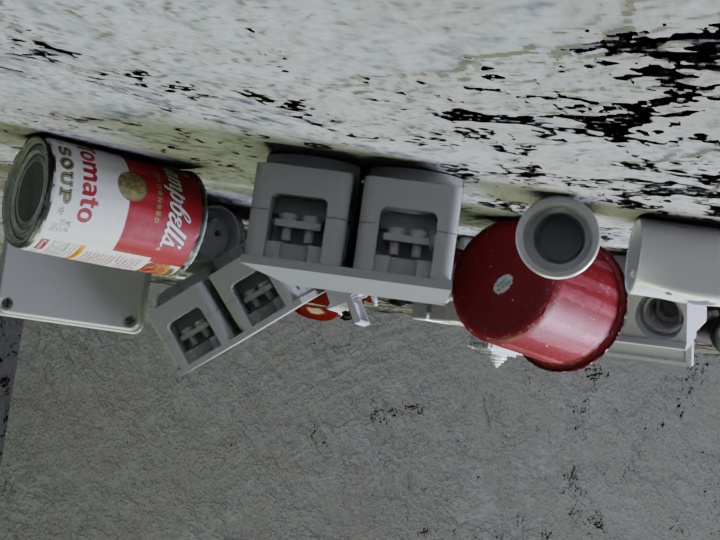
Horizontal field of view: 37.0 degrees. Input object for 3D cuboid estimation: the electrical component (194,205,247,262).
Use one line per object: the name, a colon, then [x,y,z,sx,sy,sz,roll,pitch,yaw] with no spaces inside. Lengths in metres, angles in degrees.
electrical component: [-0.121,-0.029,0.879,0.079,0.043,0.077,-1,179,-38]

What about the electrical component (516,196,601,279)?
electrical component: [0.111,-0.017,0.596,0.044,0.044,0.065,7,-179,13]

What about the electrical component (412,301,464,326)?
electrical component: [0.096,0.025,1.087,0.054,0.059,0.095,10,176,-24]

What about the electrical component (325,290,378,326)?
electrical component: [0.000,0.000,0.834,0.064,0.081,0.042,-21,171,9]

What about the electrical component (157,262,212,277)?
electrical component: [-0.196,-0.028,0.944,0.109,0.056,0.109,12,175,-44]

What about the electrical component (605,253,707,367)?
electrical component: [0.195,0.023,0.812,0.121,0.078,0.063,6,-163,32]

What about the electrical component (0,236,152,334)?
electrical component: [-0.211,-0.013,0.815,0.109,0.108,0.056,9,179,-9]

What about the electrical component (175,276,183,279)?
electrical component: [-0.150,-0.008,1.172,0.074,0.052,0.138,8,176,6]

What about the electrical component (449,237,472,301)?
electrical component: [0.072,-0.001,0.849,0.077,0.047,0.066,9,176,-6]

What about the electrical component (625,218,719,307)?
electrical component: [0.192,-0.002,0.618,0.077,0.043,0.079,8,177,4]

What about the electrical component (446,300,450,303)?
electrical component: [0.089,0.004,0.920,0.055,0.048,0.066,1,178,-12]

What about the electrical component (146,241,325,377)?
electrical component: [-0.088,0.018,0.854,0.105,0.060,0.186,-31,180,9]

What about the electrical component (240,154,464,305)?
electrical component: [0.002,-0.020,0.622,0.105,0.060,0.186,8,176,4]

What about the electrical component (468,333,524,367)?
electrical component: [0.144,0.045,1.012,0.061,0.096,0.062,9,176,-13]
